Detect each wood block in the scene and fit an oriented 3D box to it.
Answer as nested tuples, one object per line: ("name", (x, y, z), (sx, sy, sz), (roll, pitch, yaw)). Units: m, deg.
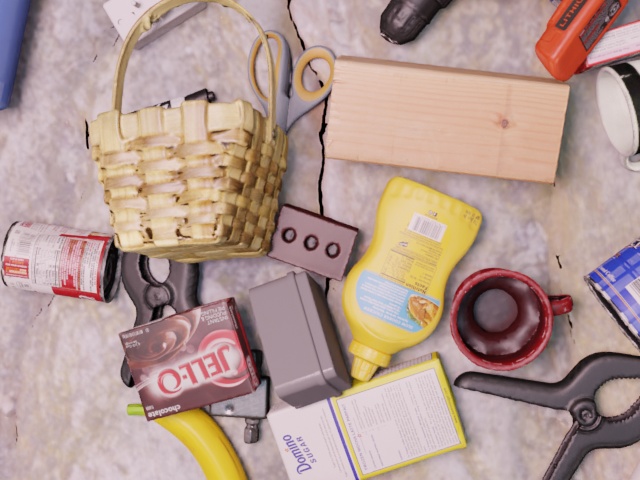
("wood block", (0.113, -0.112, 0.981), (0.206, 0.090, 0.091), (7, 103, 3))

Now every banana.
("banana", (-0.110, 0.228, 1.059), (0.070, 0.037, 0.198), (-33, 90, 24))

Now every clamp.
("clamp", (0.243, 0.159, 1.026), (0.210, 0.036, 0.164), (-32, 91, 4))
("clamp", (-0.160, 0.062, 1.045), (0.120, 0.039, 0.171), (-20, 85, 7))

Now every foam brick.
("foam brick", (-0.007, 0.001, 1.023), (0.078, 0.051, 0.053), (18, 95, 3))

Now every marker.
("marker", (-0.160, -0.123, 1.040), (0.121, 0.020, 0.020), (-17, 93, 5))

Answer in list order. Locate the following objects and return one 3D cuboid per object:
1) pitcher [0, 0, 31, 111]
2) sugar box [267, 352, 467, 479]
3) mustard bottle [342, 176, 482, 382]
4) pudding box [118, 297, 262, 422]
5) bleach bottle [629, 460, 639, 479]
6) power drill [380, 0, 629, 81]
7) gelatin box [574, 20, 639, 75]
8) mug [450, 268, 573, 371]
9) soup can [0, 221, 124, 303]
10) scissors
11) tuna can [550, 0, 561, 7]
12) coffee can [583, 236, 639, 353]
("pitcher", (-0.338, -0.249, 0.991), (0.149, 0.144, 0.243), (17, 100, 36))
("sugar box", (0.046, 0.181, 1.038), (0.176, 0.048, 0.093), (-18, 93, 9))
("mustard bottle", (0.074, 0.043, 1.009), (0.096, 0.058, 0.191), (23, 90, -4))
("pudding box", (-0.121, 0.112, 1.002), (0.113, 0.039, 0.090), (-17, 93, 13))
("bleach bottle", (0.354, 0.227, 1.012), (0.102, 0.068, 0.251), (27, 98, 1))
("power drill", (0.163, -0.221, 0.955), (0.188, 0.057, 0.184), (40, 98, 28))
("gelatin box", (0.277, -0.181, 0.978), (0.089, 0.073, 0.030), (-17, 92, 5))
("mug", (0.178, 0.067, 1.000), (0.117, 0.081, 0.093), (-13, 93, 5))
("soup can", (-0.249, 0.021, 1.034), (0.102, 0.068, 0.068), (8, 95, 4))
("scissors", (-0.025, -0.103, 1.034), (0.096, 0.016, 0.202), (-6, 94, 4))
("tuna can", (0.249, -0.253, 0.994), (0.086, 0.033, 0.086), (0, 95, 4))
("coffee can", (0.329, 0.032, 0.976), (0.140, 0.103, 0.103), (-38, 91, 6))
